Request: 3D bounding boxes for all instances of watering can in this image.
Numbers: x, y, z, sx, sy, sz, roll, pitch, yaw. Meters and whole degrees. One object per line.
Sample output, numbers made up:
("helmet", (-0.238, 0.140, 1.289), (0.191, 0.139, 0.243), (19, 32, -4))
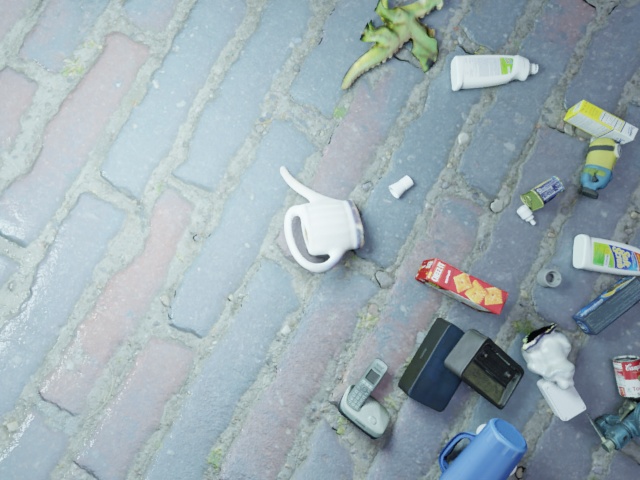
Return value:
("watering can", (0.004, -0.074, 1.466), (0.225, 0.102, 0.354), (-7, 64, -12))

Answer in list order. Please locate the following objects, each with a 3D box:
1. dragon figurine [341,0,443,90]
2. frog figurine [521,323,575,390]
("dragon figurine", (0.245, -0.590, 1.539), (0.242, 0.123, 0.409), (24, 93, -6))
("frog figurine", (0.639, 0.325, 1.416), (0.139, 0.121, 0.160), (-33, 84, -20))
